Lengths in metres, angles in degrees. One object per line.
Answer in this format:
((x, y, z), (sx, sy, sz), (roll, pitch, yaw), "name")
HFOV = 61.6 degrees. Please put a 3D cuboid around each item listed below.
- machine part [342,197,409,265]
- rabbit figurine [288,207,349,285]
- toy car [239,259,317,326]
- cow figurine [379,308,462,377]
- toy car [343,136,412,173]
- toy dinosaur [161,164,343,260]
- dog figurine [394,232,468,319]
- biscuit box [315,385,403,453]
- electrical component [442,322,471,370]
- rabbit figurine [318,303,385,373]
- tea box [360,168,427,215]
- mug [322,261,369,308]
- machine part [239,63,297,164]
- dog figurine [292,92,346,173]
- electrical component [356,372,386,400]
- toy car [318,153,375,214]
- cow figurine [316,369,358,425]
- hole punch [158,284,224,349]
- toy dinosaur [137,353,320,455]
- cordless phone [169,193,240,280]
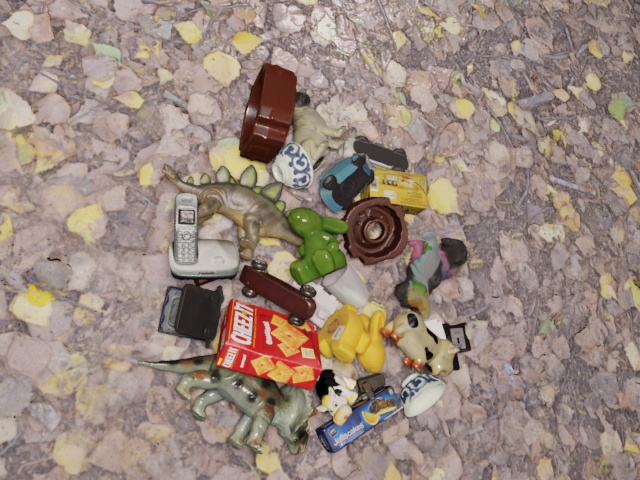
((0.135, -0.026, 1.356), (0.179, 0.056, 0.179), (-3, 101, -16), "machine part")
((-0.003, -0.004, 1.240), (0.159, 0.121, 0.170), (-20, 84, -42), "rabbit figurine")
((-0.094, 0.116, 1.219), (0.202, 0.089, 0.053), (26, 19, 23), "toy car")
((0.247, 0.245, 1.265), (0.127, 0.085, 0.194), (-42, 103, -14), "cow figurine")
((0.157, -0.223, 1.457), (0.202, 0.056, 0.073), (15, 64, -17), "toy car")
((-0.154, -0.060, 1.270), (0.471, 0.105, 0.198), (32, 62, -20), "toy dinosaur")
((0.286, 0.102, 1.382), (0.191, 0.108, 0.219), (13, 75, -19), "dog figurine")
((0.091, 0.411, 1.239), (0.203, 0.063, 0.059), (-26, 84, -25), "biscuit box")
((0.344, 0.273, 1.381), (0.075, 0.048, 0.119), (3, 72, -18), "electrical component")
((0.091, 0.240, 1.279), (0.173, 0.122, 0.162), (42, 55, -19), "rabbit figurine")
((0.197, -0.129, 1.434), (0.169, 0.068, 0.098), (9, 73, -18), "tea box")
((0.071, 0.111, 1.318), (0.107, 0.081, 0.109), (49, 31, -19), "mug")
((-0.126, -0.301, 1.295), (0.087, 0.201, 0.201), (11, 71, -19), "machine part")
((-0.051, -0.278, 1.384), (0.191, 0.121, 0.172), (38, 61, 9), "dog figurine")
((0.115, 0.341, 1.252), (0.078, 0.102, 0.045), (-13, 82, -10), "electrical component")
((0.055, -0.157, 1.366), (0.161, 0.103, 0.109), (-46, 133, -3), "toy car")
((0.028, 0.339, 1.186), (0.098, 0.167, 0.068), (34, 96, -2), "cow figurine")
((-0.283, 0.160, 1.176), (0.115, 0.092, 0.142), (27, 62, -44), "hole punch")
((-0.171, 0.317, 1.149), (0.405, 0.131, 0.192), (40, 53, 0), "toy dinosaur")
((-0.246, -0.007, 1.143), (0.147, 0.089, 0.184), (0, 90, -16), "cordless phone")
